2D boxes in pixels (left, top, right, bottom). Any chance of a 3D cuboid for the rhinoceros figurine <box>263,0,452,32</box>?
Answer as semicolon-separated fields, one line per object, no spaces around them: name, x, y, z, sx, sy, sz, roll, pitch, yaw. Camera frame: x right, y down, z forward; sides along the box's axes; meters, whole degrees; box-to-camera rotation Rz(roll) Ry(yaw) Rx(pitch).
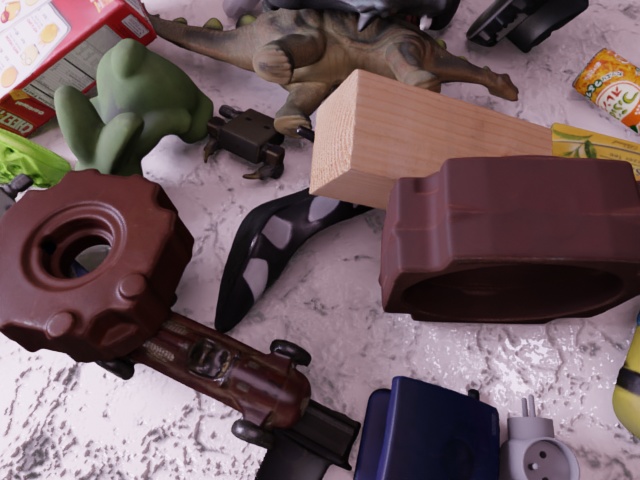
rhinoceros figurine;0.037;-0.259;0.533;0.190;0.073;0.112;7;46;5

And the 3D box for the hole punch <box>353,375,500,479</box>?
hole punch;0.092;0.179;0.442;0.116;0.092;0.142;12;63;3

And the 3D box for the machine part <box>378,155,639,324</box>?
machine part;0.153;0.009;0.451;0.202;0.200;0.087;2;69;3

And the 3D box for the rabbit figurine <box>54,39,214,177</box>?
rabbit figurine;-0.196;-0.104;0.556;0.121;0.159;0.170;18;83;-1

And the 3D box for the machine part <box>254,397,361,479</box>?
machine part;-0.024;0.204;0.460;0.084;0.039;0.139;29;68;8

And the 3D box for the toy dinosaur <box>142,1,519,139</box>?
toy dinosaur;-0.009;-0.213;0.605;0.472;0.105;0.198;9;50;1

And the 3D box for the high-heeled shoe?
high-heeled shoe;-0.001;-0.002;0.550;0.145;0.086;0.248;27;85;-19

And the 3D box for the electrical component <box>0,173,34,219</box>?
electrical component;-0.303;-0.021;0.509;0.063;0.021;0.094;35;68;15

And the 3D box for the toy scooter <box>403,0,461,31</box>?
toy scooter;0.134;-0.347;0.682;0.135;0.075;0.184;33;68;17

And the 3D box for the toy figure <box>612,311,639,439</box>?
toy figure;0.312;0.089;0.464;0.089;0.082;0.180;4;81;45

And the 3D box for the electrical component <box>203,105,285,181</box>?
electrical component;-0.082;-0.108;0.600;0.102;0.045;0.078;23;40;8

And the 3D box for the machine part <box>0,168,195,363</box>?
machine part;-0.201;0.015;0.461;0.179;0.056;0.179;-3;56;5

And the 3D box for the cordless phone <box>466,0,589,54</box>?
cordless phone;0.184;-0.277;0.597;0.184;0.146;0.088;-2;83;-17

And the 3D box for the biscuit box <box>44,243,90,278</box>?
biscuit box;-0.283;0.025;0.534;0.203;0.062;0.059;36;70;16

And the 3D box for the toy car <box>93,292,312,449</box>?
toy car;-0.103;0.101;0.464;0.202;0.053;0.089;24;69;7

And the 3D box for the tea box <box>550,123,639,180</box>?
tea box;0.302;-0.043;0.544;0.170;0.068;0.098;16;67;8
